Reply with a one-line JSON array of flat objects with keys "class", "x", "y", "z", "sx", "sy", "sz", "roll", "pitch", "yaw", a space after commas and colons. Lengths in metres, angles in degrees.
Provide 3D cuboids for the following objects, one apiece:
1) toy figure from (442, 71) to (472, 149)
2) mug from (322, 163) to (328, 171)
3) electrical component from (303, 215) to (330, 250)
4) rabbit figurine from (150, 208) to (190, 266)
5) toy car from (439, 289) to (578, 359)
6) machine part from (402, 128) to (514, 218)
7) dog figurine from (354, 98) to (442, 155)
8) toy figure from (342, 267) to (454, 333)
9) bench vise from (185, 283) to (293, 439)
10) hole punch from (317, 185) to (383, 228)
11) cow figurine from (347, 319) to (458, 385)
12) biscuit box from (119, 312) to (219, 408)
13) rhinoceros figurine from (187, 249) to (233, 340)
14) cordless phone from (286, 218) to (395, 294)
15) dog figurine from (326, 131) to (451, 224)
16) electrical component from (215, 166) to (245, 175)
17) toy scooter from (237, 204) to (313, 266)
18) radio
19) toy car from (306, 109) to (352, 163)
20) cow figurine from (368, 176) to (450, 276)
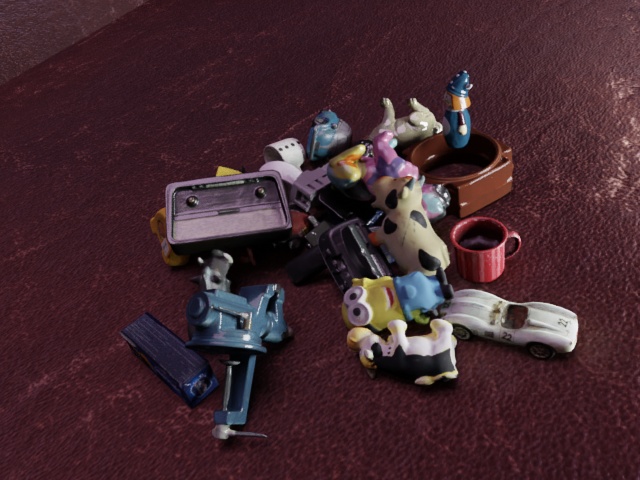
[{"class": "toy figure", "x": 0.273, "y": -0.257, "z": 1.066, "sx": 0.058, "sy": 0.154, "sz": 0.064, "roll": -33, "pitch": 43, "yaw": -24}, {"class": "mug", "x": 0.015, "y": -0.131, "z": 1.202, "sx": 0.107, "sy": 0.080, "sz": 0.110, "roll": -32, "pitch": 31, "yaw": -7}, {"class": "electrical component", "x": -0.002, "y": -0.003, "z": 1.061, "sx": 0.063, "sy": 0.021, "sz": 0.094, "roll": -38, "pitch": 84, "yaw": -27}, {"class": "rabbit figurine", "x": -0.254, "y": -0.042, "z": 1.137, "sx": 0.173, "sy": 0.162, "sz": 0.122, "roll": -9, "pitch": 59, "yaw": -36}, {"class": "toy car", "x": 0.283, "y": 0.123, "z": 0.822, "sx": 0.202, "sy": 0.056, "sz": 0.073, "roll": 10, "pitch": 46, "yaw": 28}, {"class": "machine part", "x": 0.281, "y": -0.147, "z": 1.122, "sx": 0.201, "sy": 0.087, "sz": 0.201, "roll": -26, "pitch": 40, "yaw": -14}, {"class": "dog figurine", "x": 0.178, "y": -0.222, "z": 1.254, "sx": 0.173, "sy": 0.121, "sz": 0.190, "roll": 8, "pitch": 59, "yaw": 31}, {"class": "toy figure", "x": 0.123, "y": 0.103, "z": 0.868, "sx": 0.180, "sy": 0.089, "sz": 0.082, "roll": -17, "pitch": 36, "yaw": 6}, {"class": "bench vise", "x": -0.125, "y": 0.180, "z": 0.832, "sx": 0.129, "sy": 0.223, "sz": 0.240, "roll": -4, "pitch": 70, "yaw": 21}, {"class": "hole punch", "x": 0.062, "y": -0.061, "z": 1.110, "sx": 0.116, "sy": 0.092, "sz": 0.142, "roll": 38, "pitch": 57, "yaw": 16}, {"class": "cow figurine", "x": 0.121, "y": 0.176, "z": 0.812, "sx": 0.167, "sy": 0.068, "sz": 0.098, "roll": -5, "pitch": 46, "yaw": 15}, {"class": "biscuit box", "x": -0.259, "y": 0.199, "z": 0.915, "sx": 0.203, "sy": 0.059, "sz": 0.063, "roll": 25, "pitch": 52, "yaw": 40}, {"class": "rhinoceros figurine", "x": -0.198, "y": 0.105, "z": 0.968, "sx": 0.073, "sy": 0.112, "sz": 0.190, "roll": -8, "pitch": 48, "yaw": 13}, {"class": "cordless phone", "x": 0.027, "y": 0.058, "z": 0.975, "sx": 0.184, "sy": 0.146, "sz": 0.088, "roll": -33, "pitch": -9, "yaw": 26}, {"class": "dog figurine", "x": 0.134, "y": -0.086, "z": 1.020, "sx": 0.192, "sy": 0.108, "sz": 0.219, "roll": -27, "pitch": 78, "yaw": 6}, {"class": "electrical component", "x": -0.232, "y": -0.130, "z": 1.307, "sx": 0.119, "sy": 0.047, "sz": 0.075, "roll": -19, "pitch": 39, "yaw": -3}, {"class": "toy scooter", "x": -0.106, "y": -0.004, "z": 1.094, "sx": 0.184, "sy": 0.075, "sz": 0.135, "roll": -6, "pitch": 40, "yaw": 17}, {"class": "radio", "x": -0.173, "y": -0.053, "z": 1.022, "sx": 0.230, "sy": 0.073, "sz": 0.131, "roll": -8, "pitch": 71, "yaw": -9}, {"class": "toy car", "x": 0.028, "y": -0.256, "z": 1.338, "sx": 0.103, "sy": 0.109, "sz": 0.162, "roll": 18, "pitch": 33, "yaw": 4}, {"class": "cow figurine", "x": 0.152, "y": -0.025, "z": 0.921, "sx": 0.127, "sy": 0.195, "sz": 0.085, "roll": -37, "pitch": -12, "yaw": 27}]
